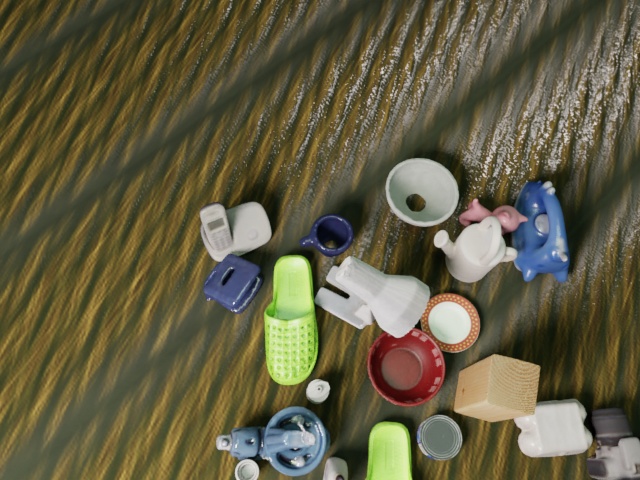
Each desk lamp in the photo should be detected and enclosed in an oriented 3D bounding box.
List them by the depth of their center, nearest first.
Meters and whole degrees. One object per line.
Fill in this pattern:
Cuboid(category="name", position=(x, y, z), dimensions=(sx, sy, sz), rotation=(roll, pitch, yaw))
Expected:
Cuboid(category="desk lamp", position=(0.099, 0.112, 1.147), dimensions=(0.203, 0.213, 0.118), rotation=(27, 70, 6))

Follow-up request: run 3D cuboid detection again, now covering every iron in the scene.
Cuboid(category="iron", position=(0.499, -0.041, 1.273), dimensions=(0.118, 0.141, 0.258), rotation=(1, 70, -4))

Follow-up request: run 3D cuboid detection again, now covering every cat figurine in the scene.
Cuboid(category="cat figurine", position=(0.390, -0.053, 1.282), dimensions=(0.127, 0.118, 0.067), rotation=(33, 71, 8))

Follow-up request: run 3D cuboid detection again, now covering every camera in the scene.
Cuboid(category="camera", position=(0.608, 0.403, 1.138), dimensions=(0.143, 0.101, 0.137), rotation=(-4, 70, -6))

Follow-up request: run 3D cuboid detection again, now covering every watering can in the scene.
Cuboid(category="watering can", position=(0.331, 0.017, 1.210), dimensions=(0.173, 0.194, 0.101), rotation=(-12, 71, -8))

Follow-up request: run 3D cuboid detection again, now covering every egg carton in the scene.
Cuboid(category="egg carton", position=(0.467, 0.379, 1.153), dimensions=(0.150, 0.069, 0.107), rotation=(-5, 70, -6))

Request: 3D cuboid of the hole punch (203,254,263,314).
Cuboid(category="hole punch", position=(-0.185, 0.089, 1.199), dimensions=(0.101, 0.091, 0.109), rotation=(30, 70, 7))

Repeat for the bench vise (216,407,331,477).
Cuboid(category="bench vise", position=(-0.078, 0.374, 1.032), dimensions=(0.207, 0.220, 0.121), rotation=(-17, 72, -10))

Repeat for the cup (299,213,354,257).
Cuboid(category="cup", position=(0.011, 0.004, 1.243), dimensions=(0.118, 0.095, 0.091), rotation=(-16, 71, -10))

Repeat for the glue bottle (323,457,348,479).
Cuboid(category="glue bottle", position=(0.030, 0.437, 1.042), dimensions=(0.037, 0.173, 0.078), rotation=(12, 69, 1))

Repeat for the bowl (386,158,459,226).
Cuboid(category="bowl", position=(0.227, -0.098, 1.309), dimensions=(0.167, 0.075, 0.167), rotation=(2, 70, -4))

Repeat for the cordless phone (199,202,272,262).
Cuboid(category="cordless phone", position=(-0.179, -0.037, 1.196), dimensions=(0.148, 0.185, 0.094), rotation=(-26, 73, -13))
